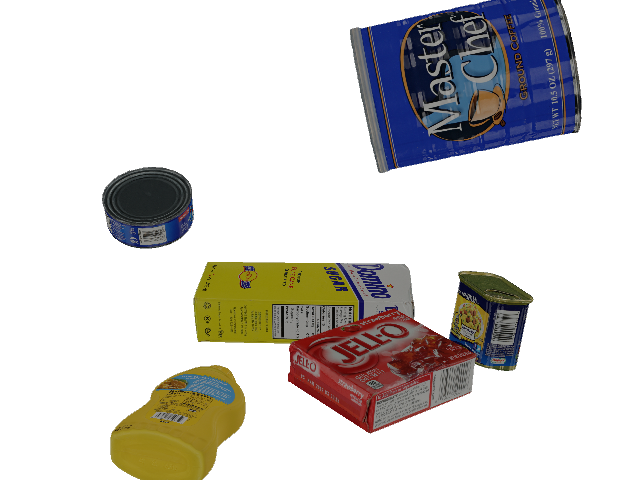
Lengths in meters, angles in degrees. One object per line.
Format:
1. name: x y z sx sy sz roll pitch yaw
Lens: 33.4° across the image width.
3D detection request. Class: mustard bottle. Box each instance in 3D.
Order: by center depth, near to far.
1. mustard bottle: -0.128 0.173 1.065 0.096 0.058 0.191 7 19 14

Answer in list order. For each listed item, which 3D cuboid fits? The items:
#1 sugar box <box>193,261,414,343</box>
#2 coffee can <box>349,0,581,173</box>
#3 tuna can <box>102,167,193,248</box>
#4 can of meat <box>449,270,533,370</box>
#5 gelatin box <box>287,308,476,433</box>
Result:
1. sugar box: -0.012 0.050 0.887 0.176 0.048 0.093 -2 19 2
2. coffee can: 0.099 -0.111 0.741 0.140 0.103 0.103 -11 -1 5
3. tuna can: -0.165 -0.032 1.029 0.086 0.034 0.086 0 42 0
4. can of meat: 0.188 0.089 1.194 0.057 0.084 0.102 4 14 -19
5. gelatin box: 0.037 0.075 0.638 0.089 0.030 0.073 -14 28 -38
